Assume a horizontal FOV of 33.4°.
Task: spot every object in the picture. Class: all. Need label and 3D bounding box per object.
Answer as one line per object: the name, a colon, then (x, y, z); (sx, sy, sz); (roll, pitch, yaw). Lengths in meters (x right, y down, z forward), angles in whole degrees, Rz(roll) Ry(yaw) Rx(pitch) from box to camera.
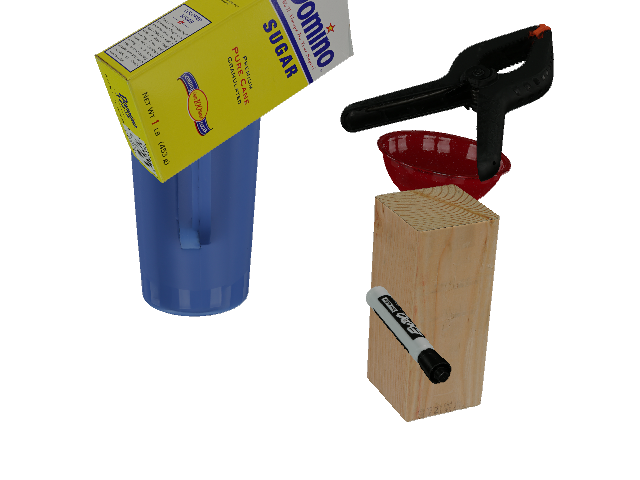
marker: (0.067, 0.072, 0.821); (0.020, 0.020, 0.121); (0, 27, -24)
wood block: (0.107, 0.060, 1.046); (0.090, 0.206, 0.091); (-9, 27, -21)
bowl: (0.143, -0.082, 1.281); (0.162, 0.055, 0.162); (7, 23, -3)
sugar box: (-0.058, -0.125, 0.719); (0.176, 0.093, 0.048); (-35, 53, -19)
clamp: (0.144, -0.126, 0.932); (0.209, 0.036, 0.165); (-33, 43, -24)
pitcher: (-0.123, -0.050, 1.041); (0.145, 0.243, 0.148); (16, 22, 38)
